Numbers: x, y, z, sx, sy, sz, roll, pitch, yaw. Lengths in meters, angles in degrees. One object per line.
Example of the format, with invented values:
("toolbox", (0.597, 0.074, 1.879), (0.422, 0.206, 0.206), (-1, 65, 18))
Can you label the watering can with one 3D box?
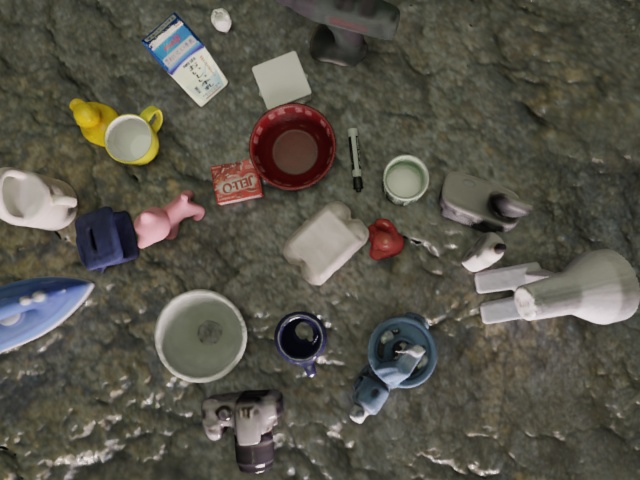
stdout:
("watering can", (-0.532, -0.071, 1.021), (0.173, 0.194, 0.101), (-20, 86, 2))

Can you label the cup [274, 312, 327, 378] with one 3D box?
("cup", (-0.027, 0.185, 1.033), (0.091, 0.095, 0.118), (-19, 86, 2))

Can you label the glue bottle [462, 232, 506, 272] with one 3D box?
("glue bottle", (0.292, 0.019, 0.988), (0.037, 0.173, 0.078), (40, 89, 5))

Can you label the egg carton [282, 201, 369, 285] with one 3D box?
("egg carton", (0.010, 0.004, 1.054), (0.150, 0.069, 0.107), (-44, 86, 0))

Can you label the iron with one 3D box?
("iron", (-0.557, 0.127, 1.038), (0.258, 0.141, 0.119), (-23, 86, 1))

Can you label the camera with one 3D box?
("camera", (-0.137, 0.346, 1.026), (0.143, 0.101, 0.137), (-5, 87, 3))

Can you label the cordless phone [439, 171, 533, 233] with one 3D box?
("cordless phone", (0.286, -0.073, 0.987), (0.147, 0.185, 0.094), (18, 88, 4))

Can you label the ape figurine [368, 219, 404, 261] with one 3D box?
("ape figurine", (0.116, 0.001, 1.038), (0.076, 0.092, 0.078), (30, 89, 4))

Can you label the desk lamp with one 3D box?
("desk lamp", (0.387, 0.090, 0.959), (0.203, 0.213, 0.118), (-11, 86, 2))

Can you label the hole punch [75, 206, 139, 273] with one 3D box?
("hole punch", (-0.404, 0.001, 1.063), (0.101, 0.091, 0.109), (-16, 86, 2))

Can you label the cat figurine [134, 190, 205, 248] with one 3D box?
("cat figurine", (-0.285, -0.042, 1.046), (0.128, 0.118, 0.067), (-40, 85, 0))

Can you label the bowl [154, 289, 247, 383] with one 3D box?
("bowl", (-0.212, 0.173, 1.052), (0.167, 0.075, 0.167), (0, 87, 3))

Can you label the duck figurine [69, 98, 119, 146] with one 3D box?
("duck figurine", (-0.426, -0.226, 1.079), (0.104, 0.086, 0.077), (44, 90, 4))

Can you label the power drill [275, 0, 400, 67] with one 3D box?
("power drill", (0.022, -0.383, 1.005), (0.229, 0.208, 0.076), (12, 87, 4))

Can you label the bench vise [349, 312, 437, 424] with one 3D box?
("bench vise", (0.129, 0.225, 0.960), (0.121, 0.220, 0.207), (17, 88, 4))
